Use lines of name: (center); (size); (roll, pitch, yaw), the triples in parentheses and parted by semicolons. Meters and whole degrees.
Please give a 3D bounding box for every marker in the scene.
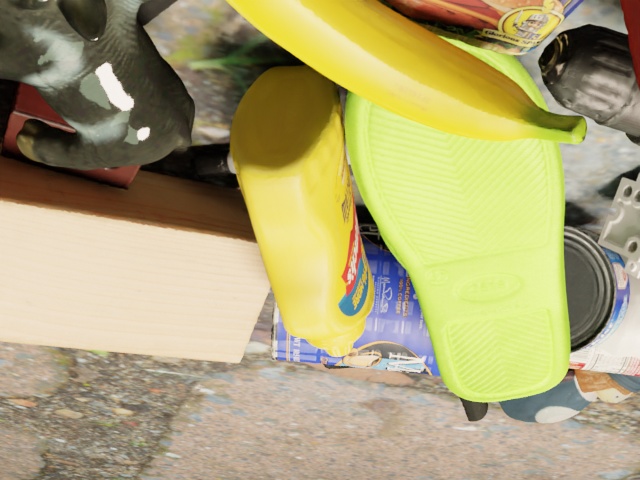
marker: (-0.025, -0.052, 0.663); (0.121, 0.020, 0.020); (-4, 152, 21)

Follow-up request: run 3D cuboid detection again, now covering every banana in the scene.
banana: (0.016, -0.089, 0.434); (0.197, 0.037, 0.070); (26, 159, -19)

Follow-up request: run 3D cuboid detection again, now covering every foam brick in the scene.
foam brick: (-0.138, -0.071, 0.612); (0.078, 0.051, 0.053); (15, 153, -17)

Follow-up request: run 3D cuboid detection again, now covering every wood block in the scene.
wood block: (-0.139, 0.008, 0.654); (0.205, 0.090, 0.091); (10, 113, -32)

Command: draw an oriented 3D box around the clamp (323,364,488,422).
clamp: (0.116, 0.097, 0.905); (0.164, 0.036, 0.210); (25, 147, -17)

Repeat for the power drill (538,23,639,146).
power drill: (0.210, -0.095, 0.444); (0.184, 0.057, 0.188); (15, 142, -17)

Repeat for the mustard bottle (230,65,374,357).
mustard bottle: (-0.004, 0.001, 0.619); (0.058, 0.096, 0.191); (-3, 134, 11)

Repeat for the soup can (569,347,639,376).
soup can: (0.218, 0.066, 0.791); (0.102, 0.068, 0.068); (7, 154, 1)

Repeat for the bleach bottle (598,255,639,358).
bleach bottle: (0.276, 0.043, 0.721); (0.251, 0.102, 0.068); (10, 152, 12)

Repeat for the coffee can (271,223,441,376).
coffee can: (0.041, 0.039, 0.737); (0.140, 0.103, 0.103); (5, 154, 2)

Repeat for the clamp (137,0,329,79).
clamp: (-0.024, -0.131, 0.478); (0.120, 0.039, 0.172); (12, 157, -11)

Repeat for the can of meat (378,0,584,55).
can of meat: (0.071, -0.127, 0.447); (0.102, 0.057, 0.084); (14, 155, -15)

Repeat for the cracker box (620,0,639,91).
cracker box: (0.170, -0.088, 0.300); (0.164, 0.213, 0.072); (-28, 136, 35)

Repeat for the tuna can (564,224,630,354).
tuna can: (0.158, 0.033, 0.700); (0.086, 0.086, 0.033); (-12, 171, 33)
